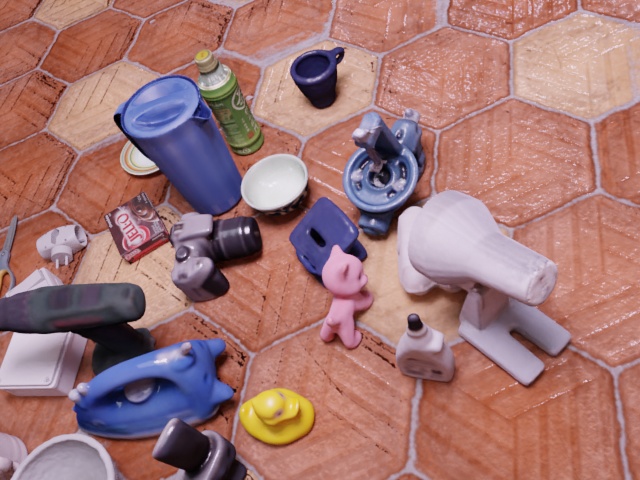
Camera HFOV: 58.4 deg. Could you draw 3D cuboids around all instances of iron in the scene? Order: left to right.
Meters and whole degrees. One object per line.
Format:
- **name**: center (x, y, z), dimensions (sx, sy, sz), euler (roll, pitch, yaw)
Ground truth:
- **iron**: center (-0.263, 0.212, 0.821), dimensions (0.258, 0.142, 0.118), euler (-20, 55, 3)

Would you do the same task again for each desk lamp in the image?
- **desk lamp**: center (0.222, 0.055, 0.738), dimensions (0.118, 0.214, 0.202), euler (-43, 57, -13)

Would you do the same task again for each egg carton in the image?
- **egg carton**: center (0.170, 0.013, 0.869), dimensions (0.107, 0.069, 0.150), euler (-7, 57, 12)

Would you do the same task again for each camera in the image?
- **camera**: center (-0.172, 0.011, 0.950), dimensions (0.136, 0.101, 0.143), euler (-11, 56, 9)

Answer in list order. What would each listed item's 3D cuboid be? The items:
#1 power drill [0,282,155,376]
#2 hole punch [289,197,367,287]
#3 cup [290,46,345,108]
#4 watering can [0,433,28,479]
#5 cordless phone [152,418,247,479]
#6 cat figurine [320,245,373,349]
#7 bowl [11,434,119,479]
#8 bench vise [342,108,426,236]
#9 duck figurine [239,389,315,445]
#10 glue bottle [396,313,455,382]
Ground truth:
- **power drill**: center (-0.353, 0.133, 0.857), dimensions (0.229, 0.209, 0.075), euler (-14, 55, 7)
- **hole punch**: center (0.008, 0.003, 0.909), dimensions (0.101, 0.091, 0.108), euler (-37, 56, -9)
- **cup**: center (0.006, -0.313, 1.111), dimensions (0.118, 0.095, 0.091), euler (-39, 56, -10)
- **watering can**: center (-0.523, 0.306, 0.803), dimensions (0.173, 0.194, 0.100), euler (-19, 55, 4)
- **cordless phone**: center (-0.179, 0.300, 0.713), dimensions (0.094, 0.185, 0.148), euler (12, 62, 23)
- **cat figurine**: center (0.032, 0.077, 0.838), dimensions (0.067, 0.118, 0.128), euler (7, 60, 20)
- **bowl**: center (-0.343, 0.360, 0.790), dimensions (0.167, 0.075, 0.167), euler (-7, 56, 12)
- **bench vise**: center (0.094, -0.141, 0.898), dimensions (0.121, 0.220, 0.207), euler (0, 58, 16)
- **duck figurine**: center (-0.066, 0.234, 0.785), dimensions (0.104, 0.086, 0.077), euler (-4, 57, 14)
- **glue bottle**: center (0.131, 0.135, 0.738), dimensions (0.078, 0.173, 0.037), euler (7, 60, 20)
